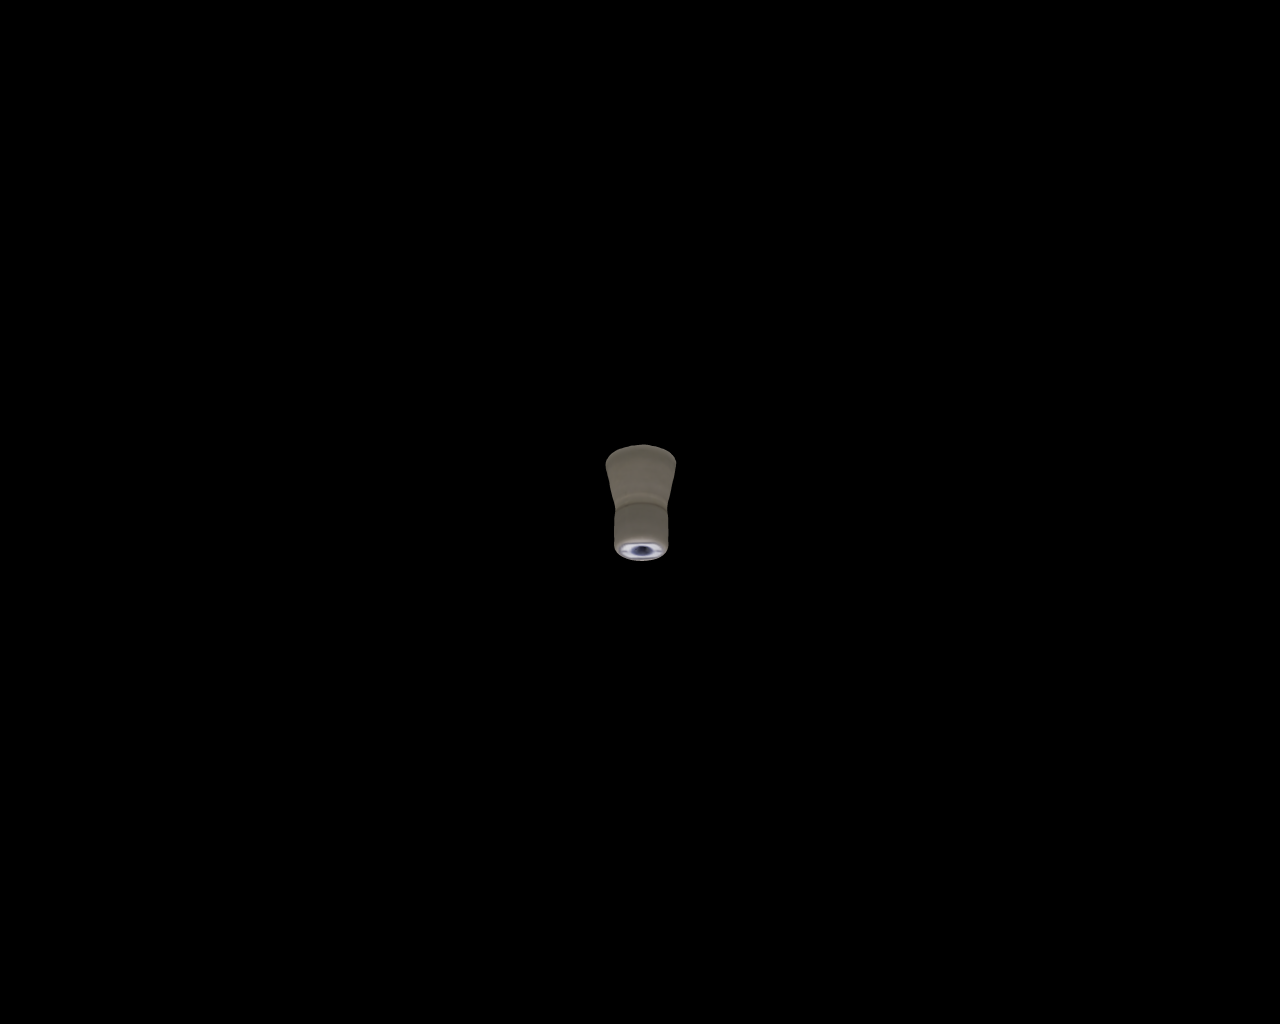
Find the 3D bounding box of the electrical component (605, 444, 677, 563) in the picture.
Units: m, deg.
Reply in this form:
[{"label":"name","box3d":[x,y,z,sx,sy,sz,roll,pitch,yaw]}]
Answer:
[{"label":"electrical component","box3d":[0.001,-0.003,0.650,0.044,0.065,0.044,0,-27,0]}]
